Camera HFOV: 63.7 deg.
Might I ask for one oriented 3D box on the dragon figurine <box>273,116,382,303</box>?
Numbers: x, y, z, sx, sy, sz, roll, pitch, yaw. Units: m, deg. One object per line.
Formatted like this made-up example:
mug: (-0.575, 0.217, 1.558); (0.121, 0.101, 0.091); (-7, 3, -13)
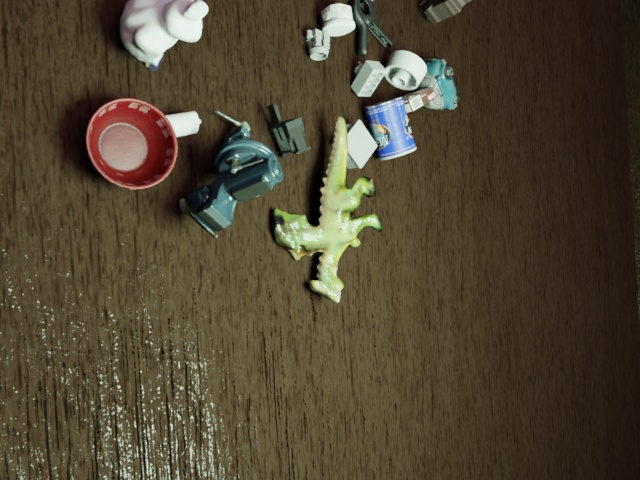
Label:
dragon figurine: (0.004, -0.059, 1.178); (0.245, 0.122, 0.407); (-20, 100, -31)

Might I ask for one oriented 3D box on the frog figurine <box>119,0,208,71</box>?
frog figurine: (-0.279, -0.385, 0.911); (0.121, 0.159, 0.140); (42, 64, -30)
